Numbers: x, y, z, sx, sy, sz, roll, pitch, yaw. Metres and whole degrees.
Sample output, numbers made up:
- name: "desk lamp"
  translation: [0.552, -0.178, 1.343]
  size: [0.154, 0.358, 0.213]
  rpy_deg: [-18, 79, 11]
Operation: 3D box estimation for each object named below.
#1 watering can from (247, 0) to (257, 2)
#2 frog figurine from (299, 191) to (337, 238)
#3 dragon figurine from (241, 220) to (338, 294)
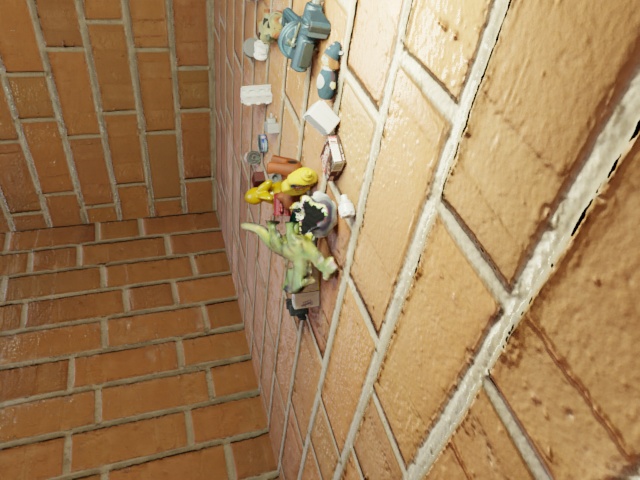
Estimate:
- name: "watering can"
  translation: [-0.260, -1.079, 1.982]
  size: [0.104, 0.342, 0.227]
  rpy_deg: [-8, -107, -17]
- name: "frog figurine"
  translation: [0.005, -0.078, 1.547]
  size: [0.122, 0.160, 0.137]
  rpy_deg: [-16, -91, 19]
- name: "dragon figurine"
  translation: [-0.103, 0.056, 1.668]
  size: [0.409, 0.122, 0.243]
  rpy_deg: [0, -89, 38]
